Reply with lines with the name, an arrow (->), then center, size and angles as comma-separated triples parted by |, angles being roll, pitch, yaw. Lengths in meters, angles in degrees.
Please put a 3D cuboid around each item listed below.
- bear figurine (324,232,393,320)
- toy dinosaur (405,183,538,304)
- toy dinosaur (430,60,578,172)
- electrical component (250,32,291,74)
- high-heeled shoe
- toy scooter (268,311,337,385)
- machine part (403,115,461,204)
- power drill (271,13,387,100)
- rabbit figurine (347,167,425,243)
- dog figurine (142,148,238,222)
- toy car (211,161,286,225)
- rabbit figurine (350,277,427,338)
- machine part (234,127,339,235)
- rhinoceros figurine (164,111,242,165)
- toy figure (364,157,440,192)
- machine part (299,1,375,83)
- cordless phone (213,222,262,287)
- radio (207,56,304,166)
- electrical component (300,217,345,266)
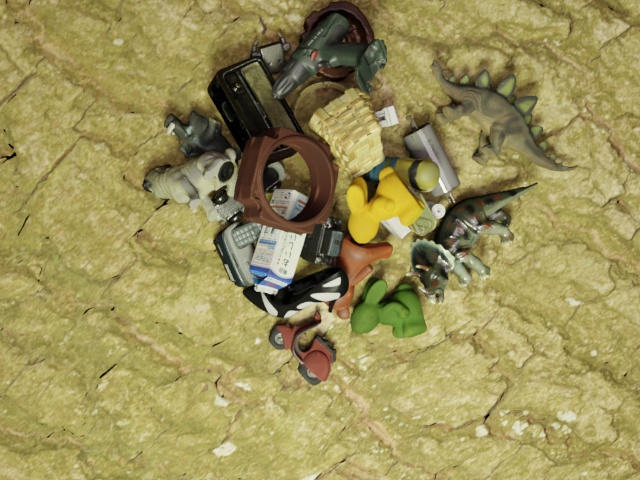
bear figurine -> 0.075, 0.081, 1.293 | 0.132, 0.120, 0.195 | -20, 134, -48
toy dinosaur -> 0.359, -0.019, 1.325 | 0.192, 0.131, 0.404 | 34, 83, -11
toy dinosaur -> 0.446, -0.285, 1.319 | 0.471, 0.105, 0.198 | 40, 84, -15
electrical component -> -0.109, -0.429, 1.241 | 0.102, 0.045, 0.078 | -24, 127, -4
high-heeled shoe -> -0.059, 0.104, 1.232 | 0.249, 0.086, 0.145 | 8, 130, 3
toy scooter -> -0.022, 0.252, 1.302 | 0.135, 0.075, 0.184 | -43, 96, -4
machine part -> 0.272, -0.194, 1.307 | 0.079, 0.079, 0.243 | -30, 100, -6
power drill -> 0.026, -0.373, 1.148 | 0.232, 0.208, 0.085 | -58, 140, -11
rabbit figurine -> 0.126, -0.068, 1.192 | 0.162, 0.122, 0.173 | 44, 112, -8
dog figurine -> -0.287, -0.149, 1.180 | 0.191, 0.121, 0.172 | 29, 74, 28
toy car -> -0.170, -0.114, 1.248 | 0.202, 0.056, 0.073 | -37, 117, -3
rabbit figurine -> 0.155, 0.171, 1.299 | 0.170, 0.121, 0.159 | -9, 90, -12
machine part -> -0.066, -0.121, 1.125 | 0.201, 0.087, 0.201 | 17, 84, -35
rhinoceros figurine -> -0.262, -0.225, 1.222 | 0.190, 0.073, 0.112 | 37, 99, -13
toy figure -> 0.190, -0.154, 1.260 | 0.180, 0.089, 0.082 | 11, 108, 21
machine part -> 0.040, -0.461, 1.256 | 0.179, 0.056, 0.179 | -1, 94, -10
cordless phone -> -0.144, 0.015, 1.262 | 0.184, 0.089, 0.146 | -26, 99, -23
radio -> -0.142, -0.280, 1.196 | 0.131, 0.073, 0.229 | -30, 90, -32
electrical component -> -0.003, -0.004, 1.247 | 0.058, 0.134, 0.114 | 7, 94, -39
